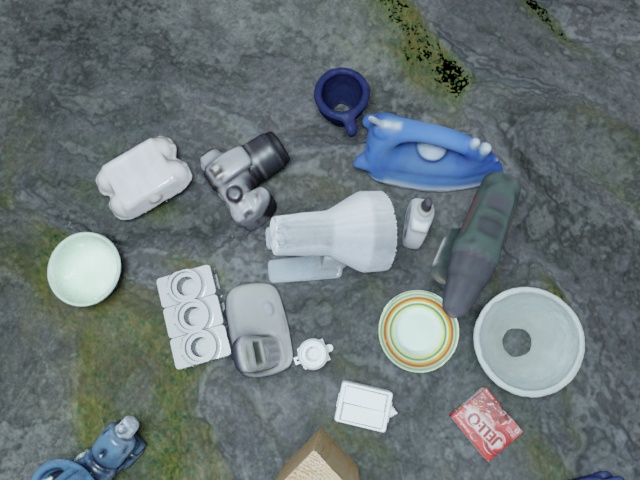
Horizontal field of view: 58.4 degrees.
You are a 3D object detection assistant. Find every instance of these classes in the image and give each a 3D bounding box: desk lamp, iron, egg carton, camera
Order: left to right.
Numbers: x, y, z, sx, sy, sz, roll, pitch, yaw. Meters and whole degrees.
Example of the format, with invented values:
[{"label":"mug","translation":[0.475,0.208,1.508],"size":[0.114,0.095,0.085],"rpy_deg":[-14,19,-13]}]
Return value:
[{"label":"egg carton","translation":[-0.298,-0.104,0.975],"size":[0.150,0.069,0.107],"rpy_deg":[-33,80,-4]},{"label":"camera","translation":[-0.113,-0.111,0.954],"size":[0.137,0.101,0.143],"rpy_deg":[-34,80,-4]},{"label":"desk lamp","translation":[0.008,0.003,0.870],"size":[0.203,0.213,0.118],"rpy_deg":[-6,79,1]},{"label":"iron","translation":[0.189,-0.151,0.930],"size":[0.258,0.141,0.119],"rpy_deg":[11,80,4]}]

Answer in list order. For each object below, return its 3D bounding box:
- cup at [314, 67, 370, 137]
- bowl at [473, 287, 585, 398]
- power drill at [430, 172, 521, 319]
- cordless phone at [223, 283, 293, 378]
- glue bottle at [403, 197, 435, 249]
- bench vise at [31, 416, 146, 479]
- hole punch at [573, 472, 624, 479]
[{"label":"cup","translation":[0.041,-0.220,0.972],"size":[0.091,0.095,0.118],"rpy_deg":[-15,79,-1]},{"label":"bowl","translation":[0.318,0.160,0.900],"size":[0.167,0.075,0.167],"rpy_deg":[0,79,2]},{"label":"power drill","translation":[0.226,0.018,0.862],"size":[0.075,0.208,0.230],"rpy_deg":[23,81,7]},{"label":"cordless phone","translation":[-0.102,0.134,0.864],"size":[0.094,0.185,0.147],"rpy_deg":[-16,79,-1]},{"label":"glue bottle","translation":[0.157,-0.037,0.893],"size":[0.037,0.173,0.078],"rpy_deg":[10,80,4]},{"label":"bench vise","translation":[-0.356,0.339,0.816],"size":[0.121,0.220,0.207],"rpy_deg":[21,81,6]},{"label":"hole punch","translation":[0.410,0.403,0.842],"size":[0.108,0.091,0.101],"rpy_deg":[-16,79,-1]}]
